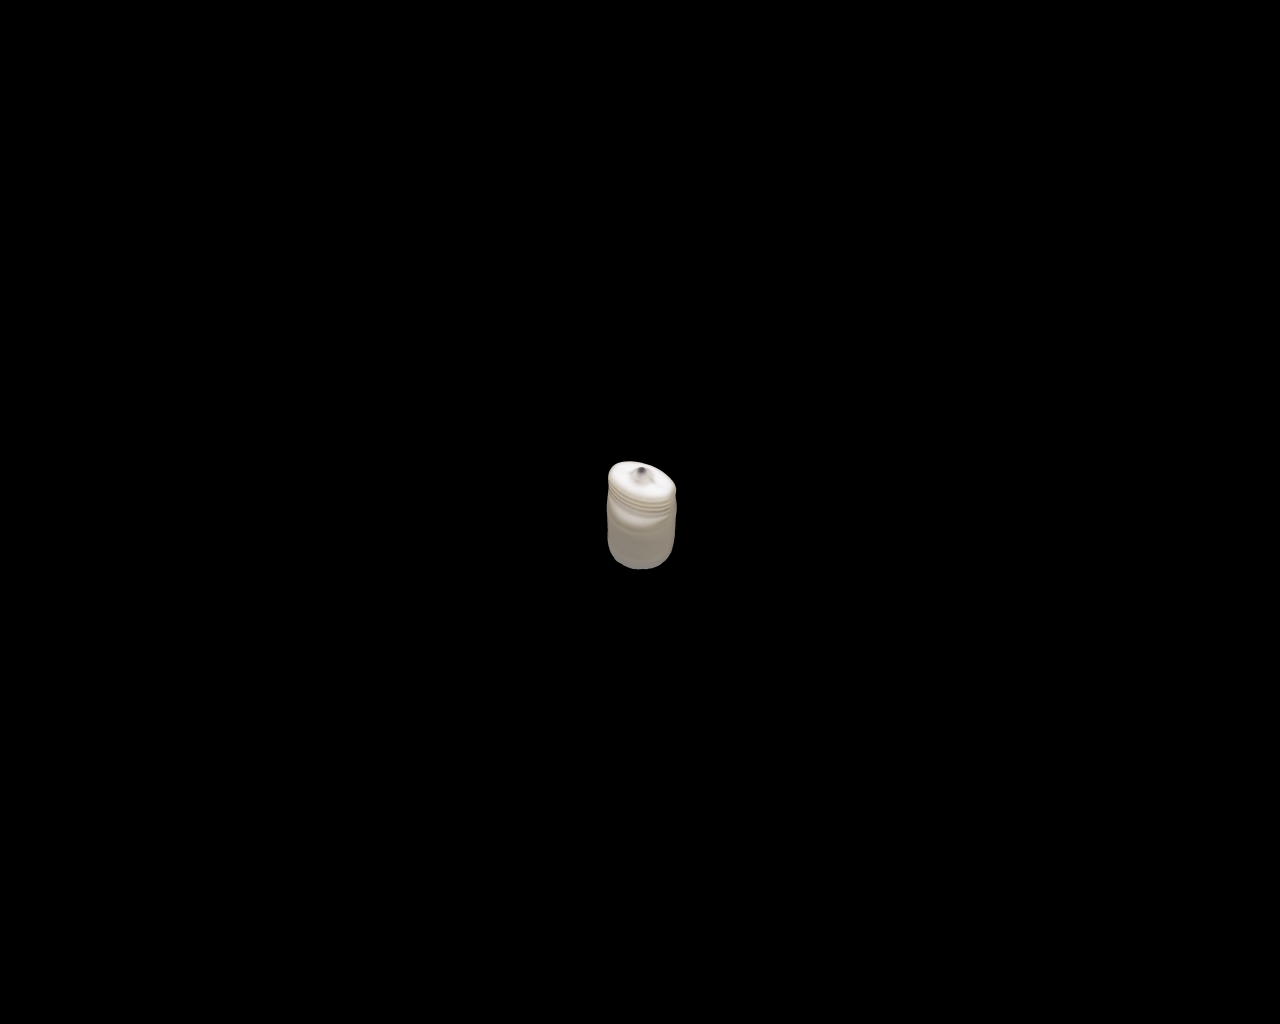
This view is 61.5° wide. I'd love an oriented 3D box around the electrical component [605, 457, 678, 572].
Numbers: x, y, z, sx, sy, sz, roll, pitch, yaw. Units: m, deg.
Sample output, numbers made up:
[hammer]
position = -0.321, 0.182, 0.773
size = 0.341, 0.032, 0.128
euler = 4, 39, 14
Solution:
[electrical component]
position = 0.001, -0.003, 0.650
size = 0.043, 0.043, 0.080
euler = 0, -34, 0
